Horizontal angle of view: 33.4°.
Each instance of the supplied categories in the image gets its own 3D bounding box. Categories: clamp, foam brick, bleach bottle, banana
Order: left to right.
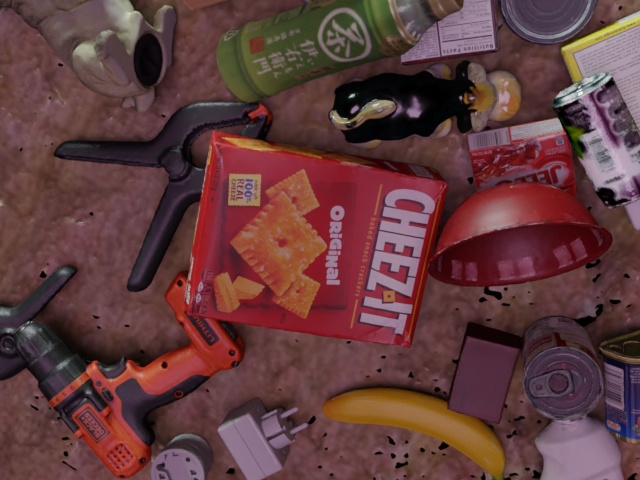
[{"bbox_3d":[-0.308,0.090,1.086,0.171,0.039,0.120,-4,95,3],"label":"clamp"},{"bbox_3d":[-0.133,-0.058,1.011,0.210,0.036,0.164,-25,82,7],"label":"clamp"},{"bbox_3d":[0.102,0.183,1.038,0.198,0.037,0.070,25,105,3],"label":"banana"},{"bbox_3d":[0.155,0.125,1.009,0.053,0.051,0.078,15,104,7],"label":"foam brick"},{"bbox_3d":[0.243,0.267,1.013,0.102,0.068,0.251,-9,103,9],"label":"bleach bottle"}]

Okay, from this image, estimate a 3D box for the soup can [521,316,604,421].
[{"bbox_3d":[0.217,0.114,0.969,0.068,0.102,0.068,2,102,9],"label":"soup can"}]

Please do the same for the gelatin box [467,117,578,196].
[{"bbox_3d":[0.182,-0.067,0.957,0.089,0.030,0.073,-9,130,12],"label":"gelatin box"}]

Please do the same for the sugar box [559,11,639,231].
[{"bbox_3d":[0.287,-0.107,0.940,0.093,0.048,0.176,-22,102,14],"label":"sugar box"}]

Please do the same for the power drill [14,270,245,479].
[{"bbox_3d":[-0.183,0.114,1.045,0.188,0.057,0.184,-38,95,6],"label":"power drill"}]

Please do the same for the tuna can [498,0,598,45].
[{"bbox_3d":[0.200,-0.214,0.936,0.086,0.033,0.086,2,102,9],"label":"tuna can"}]

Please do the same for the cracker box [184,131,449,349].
[{"bbox_3d":[-0.006,0.001,0.973,0.213,0.072,0.164,9,104,-8],"label":"cracker box"}]

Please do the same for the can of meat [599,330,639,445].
[{"bbox_3d":[0.304,0.129,0.965,0.101,0.058,0.084,-13,106,-27],"label":"can of meat"}]

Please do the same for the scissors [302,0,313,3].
[{"bbox_3d":[-0.049,-0.264,0.975,0.202,0.016,0.096,15,103,6],"label":"scissors"}]

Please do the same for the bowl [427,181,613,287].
[{"bbox_3d":[0.172,-0.009,0.943,0.162,0.162,0.055,-10,70,11],"label":"bowl"}]

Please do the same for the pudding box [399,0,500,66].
[{"bbox_3d":[0.109,-0.217,0.948,0.090,0.039,0.113,-5,103,12],"label":"pudding box"}]

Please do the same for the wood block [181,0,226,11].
[{"bbox_3d":[-0.038,-0.281,0.915,0.206,0.090,0.091,-14,76,14],"label":"wood block"}]
